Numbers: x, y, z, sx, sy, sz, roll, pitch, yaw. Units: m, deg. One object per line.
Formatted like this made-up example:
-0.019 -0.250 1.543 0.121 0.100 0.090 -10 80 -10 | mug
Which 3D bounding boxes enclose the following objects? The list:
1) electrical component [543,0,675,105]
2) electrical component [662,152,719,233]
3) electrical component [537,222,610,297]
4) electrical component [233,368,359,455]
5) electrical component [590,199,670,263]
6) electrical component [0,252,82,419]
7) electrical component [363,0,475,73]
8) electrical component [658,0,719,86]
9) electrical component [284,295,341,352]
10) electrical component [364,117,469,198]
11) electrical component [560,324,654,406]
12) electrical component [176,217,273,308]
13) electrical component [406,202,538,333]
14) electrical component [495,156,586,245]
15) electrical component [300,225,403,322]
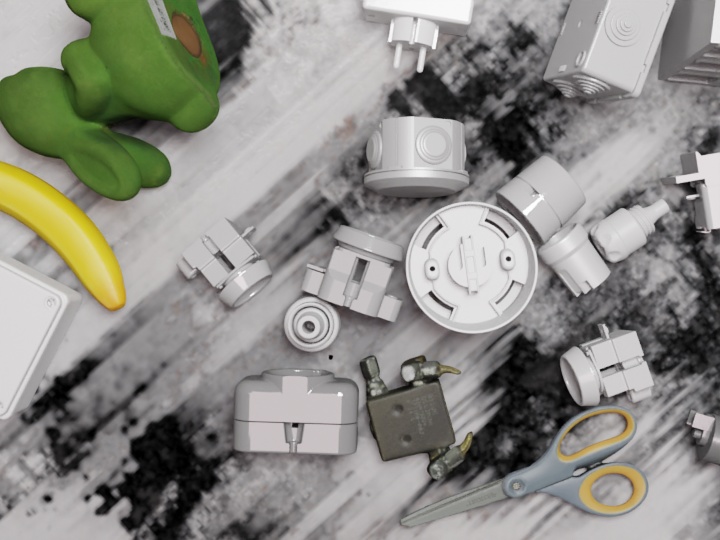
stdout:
0.185 -0.176 0.806 0.048 0.100 0.099 20 91 -12 | electrical component
0.281 -0.063 0.833 0.081 0.042 0.063 -9 92 2 | electrical component
0.168 -0.008 0.838 0.040 0.040 0.046 -37 95 2 | electrical component
-0.049 0.109 0.838 0.095 0.054 0.059 2 91 1 | electrical component
0.213 -0.034 0.839 0.061 0.035 0.035 -33 90 -1 | electrical component
-0.293 0.043 0.842 0.109 0.056 0.108 27 91 1 | electrical component
0.043 -0.192 0.834 0.083 0.047 0.075 9 91 1 | electrical component
0.269 -0.190 0.777 0.062 0.150 0.089 6 91 2 | electrical component
-0.038 0.042 0.832 0.043 0.062 0.043 0 91 1 | electrical component
0.043 -0.085 0.821 0.080 0.080 0.051 0 86 2 | electrical component
0.190 0.077 0.836 0.055 0.048 0.066 -19 90 -6 | electrical component
-0.102 -0.004 0.842 0.066 0.048 0.055 -41 82 2 | electrical component
0.084 -0.003 0.827 0.099 0.064 0.099 0 91 1 | electrical component
0.141 -0.055 0.831 0.047 0.055 0.055 -42 90 -2 | electrical component
0.000 0.000 0.833 0.078 0.058 0.057 19 94 2 | electrical component
